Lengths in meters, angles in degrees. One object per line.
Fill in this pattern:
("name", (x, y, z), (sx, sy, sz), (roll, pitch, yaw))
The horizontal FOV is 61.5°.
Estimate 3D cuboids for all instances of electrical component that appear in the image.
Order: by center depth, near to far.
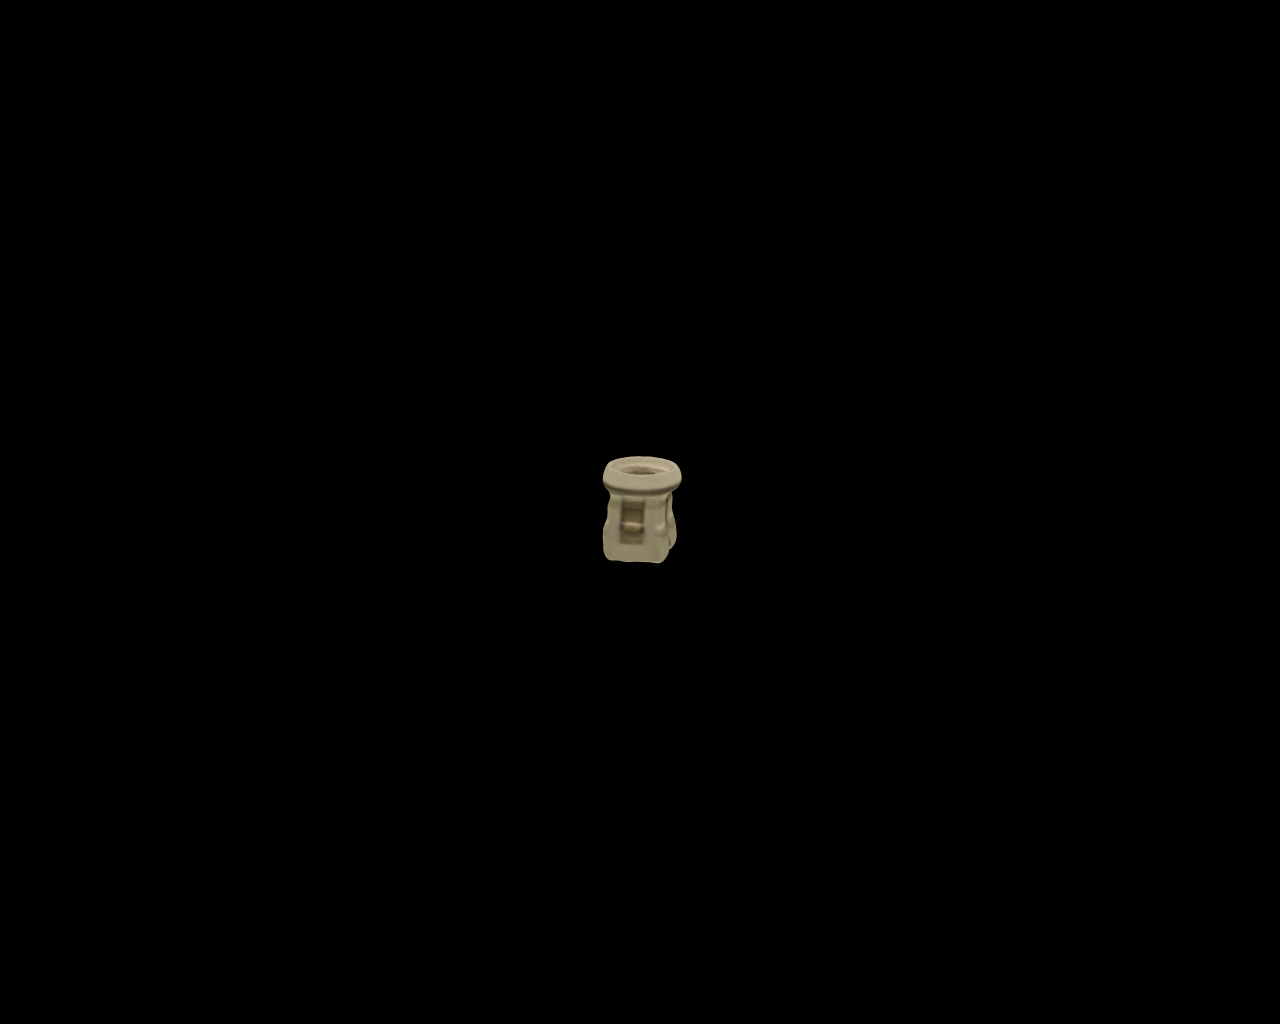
("electrical component", (0.001, -0.003, 0.650), (0.048, 0.055, 0.066), (3, 16, 11))
